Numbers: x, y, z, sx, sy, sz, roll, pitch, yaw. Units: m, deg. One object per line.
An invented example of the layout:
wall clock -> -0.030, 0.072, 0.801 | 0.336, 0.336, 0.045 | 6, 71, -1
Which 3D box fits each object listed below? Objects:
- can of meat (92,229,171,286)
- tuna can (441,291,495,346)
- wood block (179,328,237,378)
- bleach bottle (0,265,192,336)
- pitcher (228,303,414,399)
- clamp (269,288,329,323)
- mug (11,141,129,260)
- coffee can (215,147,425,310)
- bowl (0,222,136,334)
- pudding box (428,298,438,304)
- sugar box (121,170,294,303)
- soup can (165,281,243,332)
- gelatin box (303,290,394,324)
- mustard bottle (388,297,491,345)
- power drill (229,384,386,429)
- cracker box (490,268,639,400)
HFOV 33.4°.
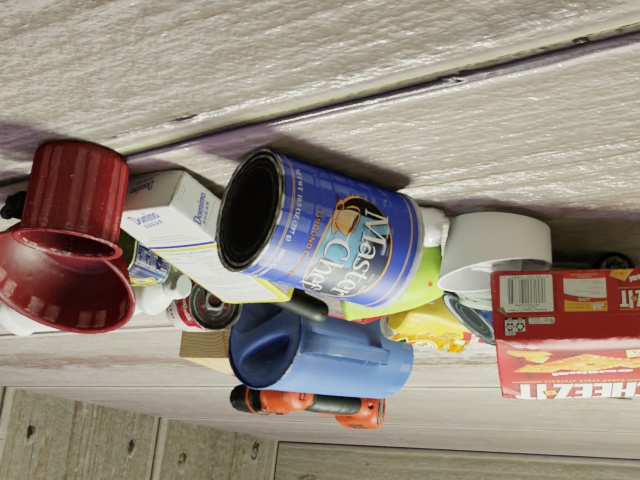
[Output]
can of meat -> -0.223, 0.016, 1.157 | 0.102, 0.057, 0.083 | 1, 167, 22
tuna can -> 0.172, 0.074, 1.145 | 0.086, 0.033, 0.086 | 43, 169, 10
wood block -> -0.101, 0.141, 1.497 | 0.090, 0.091, 0.205 | -2, 162, 25
bleach bottle -> -0.261, 0.062, 1.250 | 0.251, 0.102, 0.068 | -2, 145, 31
pitcher -> 0.016, 0.140, 1.372 | 0.242, 0.149, 0.145 | 16, 124, -43
clamp -> -0.097, 0.036, 1.154 | 0.165, 0.036, 0.209 | 11, 163, 40
mug -> -0.217, -0.033, 0.919 | 0.093, 0.081, 0.117 | 21, 160, -41
coffee can -> 0.000, -0.007, 0.874 | 0.140, 0.103, 0.103 | 16, 162, -31
bowl -> -0.253, 0.025, 1.061 | 0.162, 0.055, 0.162 | 9, 141, 8
pudding box -> 0.069, 0.043, 1.117 | 0.113, 0.039, 0.090 | 6, -179, 10
sugar box -> -0.107, 0.000, 0.994 | 0.094, 0.048, 0.176 | -4, 145, 39
soup can -> -0.145, 0.079, 1.315 | 0.068, 0.068, 0.102 | 14, 169, -24
gelatin box -> 0.038, 0.067, 1.202 | 0.089, 0.030, 0.073 | 8, -167, 39
mustard bottle -> 0.182, 0.093, 1.248 | 0.191, 0.058, 0.096 | 9, 163, -10
power drill -> -0.016, 0.231, 1.512 | 0.187, 0.057, 0.185 | 12, 166, -30
cracker box -> 0.245, 0.092, 0.988 | 0.164, 0.072, 0.213 | -2, 158, 11
